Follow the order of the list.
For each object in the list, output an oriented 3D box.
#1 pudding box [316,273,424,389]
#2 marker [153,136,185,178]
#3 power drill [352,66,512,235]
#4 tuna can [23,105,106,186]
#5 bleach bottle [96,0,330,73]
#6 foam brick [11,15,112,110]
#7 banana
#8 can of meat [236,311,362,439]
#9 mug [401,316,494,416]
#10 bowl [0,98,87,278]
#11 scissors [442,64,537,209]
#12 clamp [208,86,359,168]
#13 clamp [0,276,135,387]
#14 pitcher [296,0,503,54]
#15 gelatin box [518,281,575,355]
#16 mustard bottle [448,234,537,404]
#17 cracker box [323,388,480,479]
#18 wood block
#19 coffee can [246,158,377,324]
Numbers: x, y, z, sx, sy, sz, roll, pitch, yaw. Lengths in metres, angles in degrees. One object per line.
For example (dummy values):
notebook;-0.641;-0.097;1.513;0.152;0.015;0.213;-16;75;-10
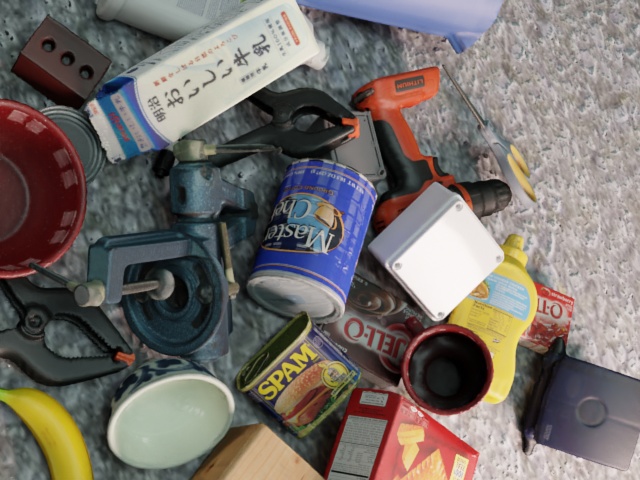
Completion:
pudding box;0.048;0.096;1.148;0.113;0.039;0.090;30;66;-18
marker;-0.146;-0.118;1.112;0.020;0.020;0.121;27;67;-19
power drill;0.126;-0.101;1.225;0.184;0.057;0.187;-15;85;-30
tuna can;-0.254;-0.085;1.039;0.086;0.034;0.086;7;74;-26
bleach bottle;-0.104;-0.236;1.140;0.250;0.068;0.102;21;72;-24
foam brick;-0.254;-0.171;1.050;0.078;0.051;0.053;35;65;-16
banana;-0.242;0.215;0.974;0.069;0.037;0.198;-21;87;-16
can of meat;-0.020;0.138;1.076;0.102;0.057;0.084;-44;105;5
mug;0.125;0.130;1.111;0.093;0.081;0.117;-37;75;-3
bowl;-0.294;-0.043;0.957;0.161;0.055;0.162;7;79;-36
scissors;0.203;-0.129;1.262;0.202;0.016;0.096;58;23;-9
clamp;-0.045;-0.135;1.128;0.171;0.039;0.120;-2;79;-1
clamp;-0.271;0.068;0.992;0.209;0.036;0.164;17;68;-22
pitcher;0.081;-0.318;1.218;0.242;0.145;0.149;4;42;-23
gelatin box;0.254;0.090;1.260;0.089;0.030;0.073;23;68;-21
mustard bottle;0.192;0.080;1.203;0.096;0.058;0.191;22;72;3
cracker box;0.070;0.278;1.065;0.164;0.072;0.213;41;59;-40
wood block;-0.099;0.281;0.997;0.090;0.091;0.205;44;63;-11
coffee can;-0.007;0.001;1.100;0.102;0.103;0.140;27;62;-19
